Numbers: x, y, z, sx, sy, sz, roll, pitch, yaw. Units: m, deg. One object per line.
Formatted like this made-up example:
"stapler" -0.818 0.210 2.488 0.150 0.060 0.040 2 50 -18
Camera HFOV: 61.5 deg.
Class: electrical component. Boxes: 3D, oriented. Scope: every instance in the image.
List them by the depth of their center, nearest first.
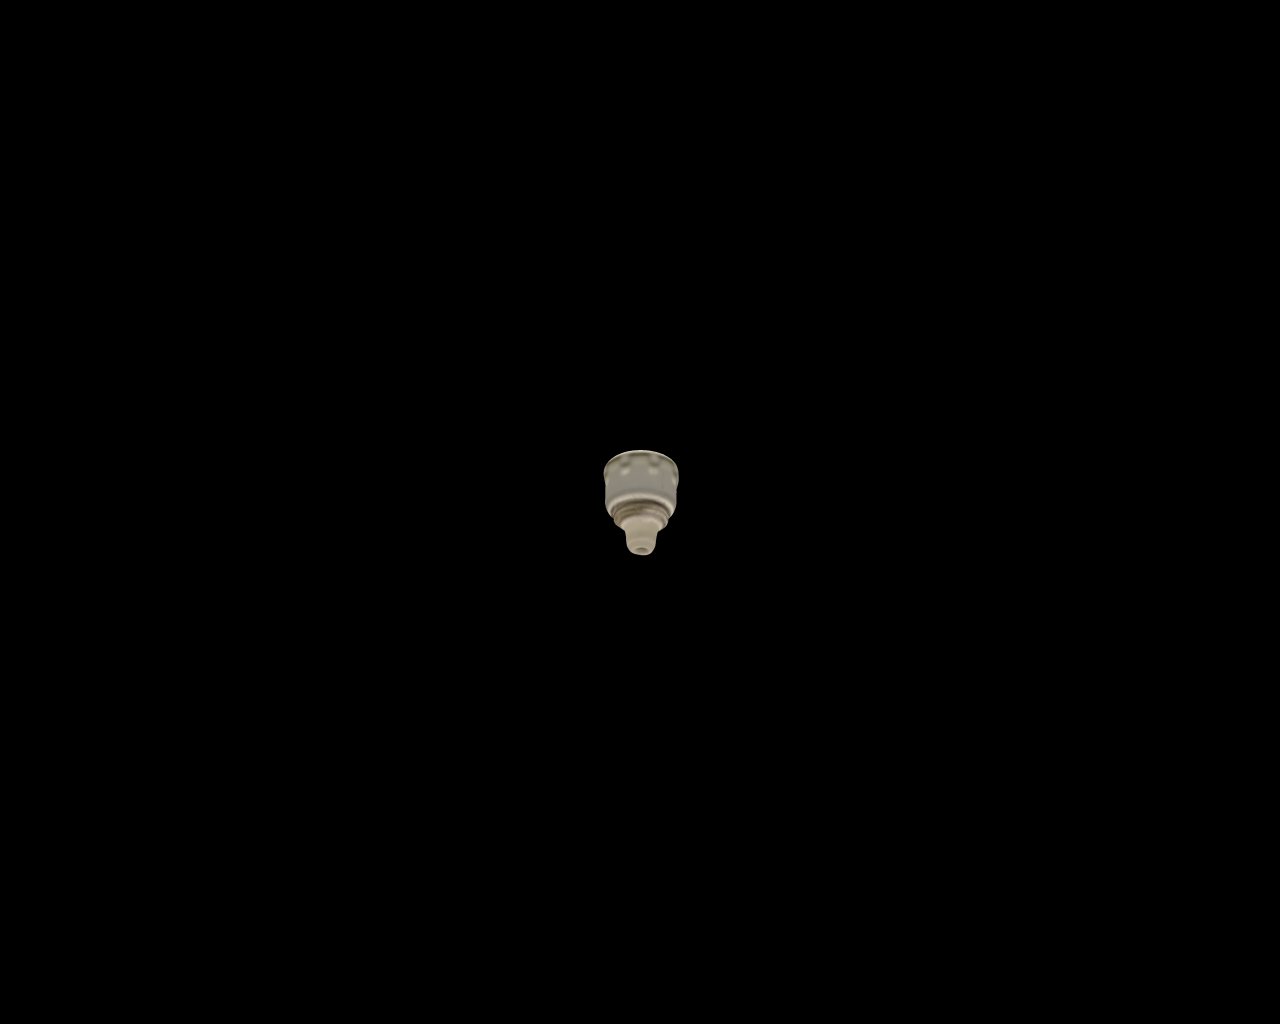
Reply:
"electrical component" 0.001 -0.003 0.650 0.048 0.062 0.048 0 -29 0
